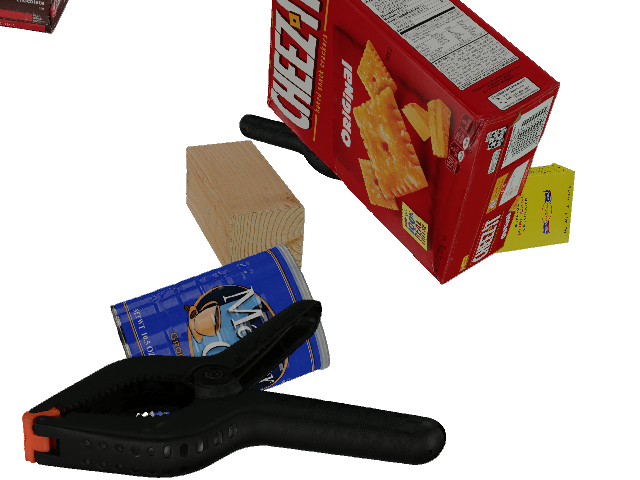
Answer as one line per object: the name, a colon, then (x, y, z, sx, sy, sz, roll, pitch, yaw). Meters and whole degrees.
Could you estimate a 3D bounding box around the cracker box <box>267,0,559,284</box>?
cracker box: (0.050, -0.099, 0.738, 0.072, 0.214, 0.164, -30, -30, -25)

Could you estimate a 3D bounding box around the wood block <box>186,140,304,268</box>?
wood block: (-0.097, -0.041, 1.317, 0.090, 0.090, 0.206, -7, 30, -20)

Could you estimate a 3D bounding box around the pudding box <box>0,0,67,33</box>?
pudding box: (-0.252, -0.215, 0.874, 0.090, 0.039, 0.113, 8, 36, -4)

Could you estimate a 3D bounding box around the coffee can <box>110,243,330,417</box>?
coffee can: (-0.076, 0.073, 0.815, 0.140, 0.103, 0.103, -20, 3, -10)

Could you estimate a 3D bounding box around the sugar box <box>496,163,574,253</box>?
sugar box: (0.214, -0.034, 1.256, 0.176, 0.093, 0.048, -9, 20, -26)

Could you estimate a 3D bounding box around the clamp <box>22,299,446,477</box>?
clamp: (-0.057, 0.083, 0.589, 0.209, 0.036, 0.165, -5, 24, -18)

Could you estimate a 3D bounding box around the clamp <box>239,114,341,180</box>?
clamp: (-0.003, -0.101, 1.117, 0.120, 0.039, 0.172, -17, 36, -26)
